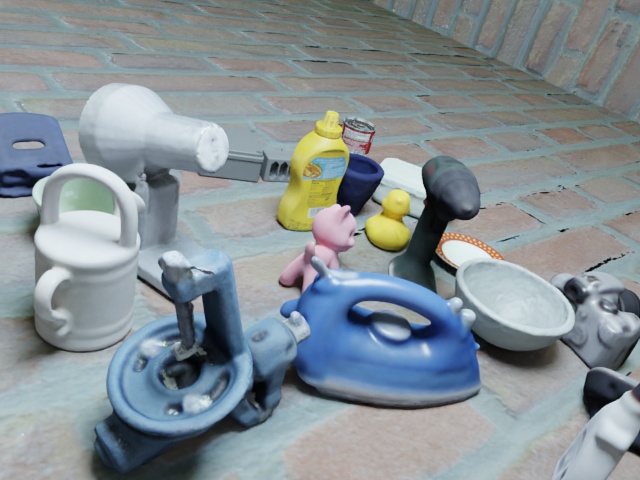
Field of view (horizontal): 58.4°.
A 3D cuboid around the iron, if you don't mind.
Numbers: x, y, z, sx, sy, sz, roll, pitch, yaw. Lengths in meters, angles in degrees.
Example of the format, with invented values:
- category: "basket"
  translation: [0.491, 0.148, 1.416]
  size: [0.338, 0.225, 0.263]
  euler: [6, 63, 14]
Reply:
- category: "iron"
  translation: [0.086, 0.099, 0.649]
  size: [0.258, 0.141, 0.118]
  euler: [12, 31, -8]

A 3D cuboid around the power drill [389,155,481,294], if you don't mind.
- category: "power drill"
  translation: [0.164, -0.018, 0.811]
  size: [0.075, 0.208, 0.229]
  euler: [15, 31, -3]

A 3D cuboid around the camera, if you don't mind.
- category: "camera"
  translation: [0.422, 0.106, 0.843]
  size: [0.137, 0.101, 0.143]
  euler: [1, 34, -25]

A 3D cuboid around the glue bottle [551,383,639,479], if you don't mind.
- category: "glue bottle"
  translation: [0.279, 0.195, 0.558]
  size: [0.037, 0.173, 0.078]
  euler: [30, 33, 21]

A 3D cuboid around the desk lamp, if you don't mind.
- category: "desk lamp"
  translation: [-0.195, -0.068, 0.712]
  size: [0.202, 0.213, 0.118]
  euler: [29, 33, 21]

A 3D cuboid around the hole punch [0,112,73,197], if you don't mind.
- category: "hole punch"
  translation: [-0.413, -0.123, 0.814]
  size: [0.109, 0.091, 0.100]
  euler: [-12, 41, -39]

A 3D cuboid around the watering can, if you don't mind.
- category: "watering can"
  translation: [-0.237, 0.006, 0.591]
  size: [0.101, 0.194, 0.172]
  euler: [6, 32, -17]

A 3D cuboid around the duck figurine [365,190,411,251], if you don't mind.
- category: "duck figurine"
  translation: [0.121, -0.040, 0.946]
  size: [0.077, 0.086, 0.104]
  euler: [17, 31, 0]

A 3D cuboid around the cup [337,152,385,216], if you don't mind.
- category: "cup"
  translation: [0.043, -0.095, 0.989]
  size: [0.117, 0.095, 0.092]
  euler: [22, 31, 8]

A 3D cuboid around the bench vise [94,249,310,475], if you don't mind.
- category: "bench vise"
  translation: [-0.096, 0.083, 0.508]
  size: [0.121, 0.220, 0.208]
  euler: [28, 32, 18]

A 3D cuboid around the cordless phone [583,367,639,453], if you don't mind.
- category: "cordless phone"
  translation: [0.409, 0.161, 0.665]
  size: [0.147, 0.185, 0.094]
  euler: [23, 31, 11]

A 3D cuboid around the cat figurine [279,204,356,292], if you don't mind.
- category: "cat figurine"
  translation: [0.007, 0.003, 0.790]
  size: [0.067, 0.118, 0.128]
  euler: [27, 32, 16]

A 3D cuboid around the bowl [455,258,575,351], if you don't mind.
- category: "bowl"
  translation: [0.258, 0.100, 0.797]
  size: [0.167, 0.075, 0.167]
  euler: [12, 31, -7]
